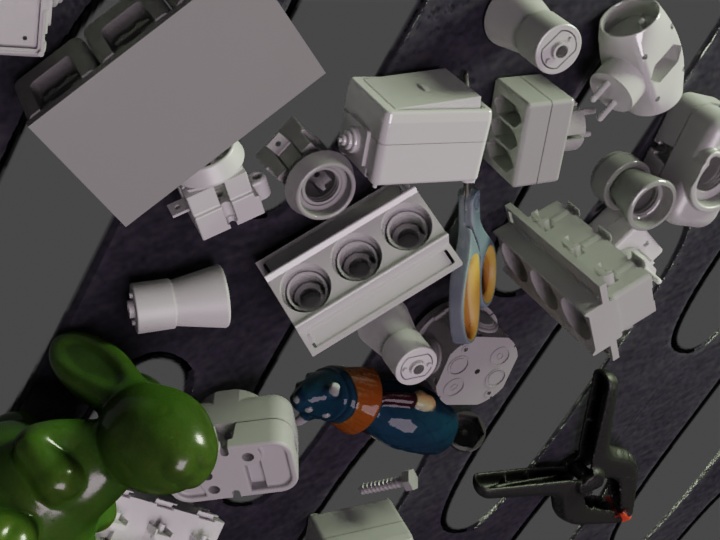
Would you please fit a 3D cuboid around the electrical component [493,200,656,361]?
[{"bbox_3d":[0.163,0.001,0.817,0.063,0.121,0.078,-30,131,-10],"label":"electrical component"}]

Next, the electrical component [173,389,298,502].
[{"bbox_3d":[-0.095,0.129,0.799,0.095,0.059,0.053,-7,127,2],"label":"electrical component"}]

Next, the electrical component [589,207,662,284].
[{"bbox_3d":[0.213,-0.004,0.870,0.065,0.076,0.047,-46,131,7],"label":"electrical component"}]

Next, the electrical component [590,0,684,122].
[{"bbox_3d":[0.193,-0.141,0.776,0.079,0.043,0.077,-47,134,-15],"label":"electrical component"}]

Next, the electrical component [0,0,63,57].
[{"bbox_3d":[-0.199,-0.150,0.552,0.096,0.061,0.061,-2,123,-28],"label":"electrical component"}]

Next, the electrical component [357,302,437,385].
[{"bbox_3d":[0.030,0.057,0.822,0.044,0.065,0.044,-14,127,-19],"label":"electrical component"}]

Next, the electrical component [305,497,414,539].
[{"bbox_3d":[0.005,0.249,0.948,0.096,0.061,0.061,-7,125,-25],"label":"electrical component"}]

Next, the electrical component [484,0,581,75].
[{"bbox_3d":[0.117,-0.158,0.716,0.044,0.065,0.044,-14,128,-19],"label":"electrical component"}]

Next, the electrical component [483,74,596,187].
[{"bbox_3d":[0.137,-0.103,0.778,0.077,0.047,0.065,-10,126,-22],"label":"electrical component"}]

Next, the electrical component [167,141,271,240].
[{"bbox_3d":[-0.094,-0.058,0.687,0.066,0.048,0.055,-25,138,-11],"label":"electrical component"}]

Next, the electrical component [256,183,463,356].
[{"bbox_3d":[0.000,0.000,0.761,0.121,0.078,0.063,-31,161,-5],"label":"electrical component"}]

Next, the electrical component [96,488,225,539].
[{"bbox_3d":[-0.168,0.196,0.814,0.121,0.079,0.063,28,84,-39],"label":"electrical component"}]

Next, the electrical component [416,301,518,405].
[{"bbox_3d":[0.083,0.067,0.867,0.080,0.051,0.080,-15,128,-19],"label":"electrical component"}]

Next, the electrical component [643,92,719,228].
[{"bbox_3d":[0.268,-0.084,0.854,0.054,0.059,0.095,5,120,-31],"label":"electrical component"}]

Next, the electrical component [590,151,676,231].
[{"bbox_3d":[0.213,-0.063,0.842,0.045,0.055,0.045,-14,128,-19],"label":"electrical component"}]

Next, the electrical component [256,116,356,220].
[{"bbox_3d":[-0.033,-0.064,0.707,0.048,0.055,0.066,-46,131,8],"label":"electrical component"}]

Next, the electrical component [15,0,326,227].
[{"bbox_3d":[-0.111,-0.112,0.626,0.150,0.061,0.089,-38,132,0],"label":"electrical component"}]

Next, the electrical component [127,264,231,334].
[{"bbox_3d":[-0.124,0.022,0.730,0.065,0.044,0.044,-8,126,-18],"label":"electrical component"}]

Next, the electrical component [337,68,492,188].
[{"bbox_3d":[0.030,-0.096,0.714,0.096,0.061,0.061,-5,124,-26],"label":"electrical component"}]
